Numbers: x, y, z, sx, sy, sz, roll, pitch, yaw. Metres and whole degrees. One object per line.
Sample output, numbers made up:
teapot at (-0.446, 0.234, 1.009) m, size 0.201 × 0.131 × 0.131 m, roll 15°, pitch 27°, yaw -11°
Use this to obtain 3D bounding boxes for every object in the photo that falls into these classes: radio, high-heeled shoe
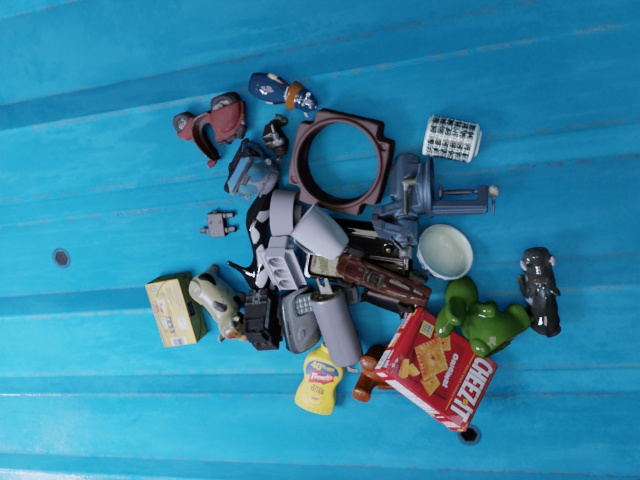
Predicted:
radio at (0.086, 0.028, 1.165) m, size 0.230 × 0.073 × 0.131 m, roll 8°, pitch 106°, yaw 13°
high-heeled shoe at (-0.110, -0.001, 1.225) m, size 0.145 × 0.086 × 0.248 m, roll 26°, pitch 95°, yaw -24°

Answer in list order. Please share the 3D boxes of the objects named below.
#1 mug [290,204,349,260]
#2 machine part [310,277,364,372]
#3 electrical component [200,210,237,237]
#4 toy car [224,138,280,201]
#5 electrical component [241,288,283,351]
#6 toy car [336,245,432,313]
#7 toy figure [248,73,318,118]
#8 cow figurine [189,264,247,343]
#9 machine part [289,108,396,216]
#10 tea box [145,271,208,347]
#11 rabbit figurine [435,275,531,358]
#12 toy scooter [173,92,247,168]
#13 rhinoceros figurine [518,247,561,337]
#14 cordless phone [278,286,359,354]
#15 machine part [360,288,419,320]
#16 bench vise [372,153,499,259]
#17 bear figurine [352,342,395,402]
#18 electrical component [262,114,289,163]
mug at (-0.002, -0.003, 1.108) m, size 0.107 × 0.081 × 0.109 m, roll 38°, pitch 128°, yaw -3°
machine part at (0.037, 0.188, 1.173) m, size 0.079 × 0.079 × 0.243 m, roll -12°, pitch 111°, yaw 18°
electrical component at (-0.243, -0.039, 1.267) m, size 0.094 × 0.021 × 0.063 m, roll -3°, pitch 103°, yaw 17°
toy car at (-0.141, -0.146, 1.156) m, size 0.103 × 0.162 × 0.109 m, roll 27°, pitch 111°, yaw -18°
electrical component at (-0.127, 0.188, 1.233) m, size 0.058 × 0.115 × 0.134 m, roll -4°, pitch 147°, yaw 17°
toy car at (0.127, 0.082, 1.102) m, size 0.202 × 0.053 × 0.089 m, roll 24°, pitch 106°, yaw 11°
toy figure at (-0.074, -0.310, 1.133) m, size 0.155 × 0.064 × 0.058 m, roll 19°, pitch 71°, yaw 5°
cow figurine at (-0.228, 0.157, 1.257) m, size 0.195 × 0.127 × 0.085 m, roll 46°, pitch 114°, yaw 3°
machine part at (0.044, -0.162, 1.123) m, size 0.201 × 0.087 × 0.201 m, roll 16°, pitch 106°, yaw 11°
tea box at (-0.353, 0.170, 1.326) m, size 0.098 × 0.068 × 0.169 m, roll -9°, pitch 100°, yaw 17°
rabbit figurine at (0.310, 0.155, 1.105) m, size 0.170 × 0.159 × 0.121 m, roll 56°, pitch 150°, yaw 26°
toy scooter at (-0.230, -0.237, 1.186) m, size 0.184 × 0.075 × 0.135 m, roll -18°, pitch 98°, yaw 22°
rhinoceros figurine at (0.436, 0.101, 1.069) m, size 0.073 × 0.112 × 0.190 m, roll -7°, pitch 110°, yaw 19°
cordless phone at (0.002, 0.173, 1.231) m, size 0.184 × 0.089 × 0.146 m, roll -10°, pitch 101°, yaw -2°
machine part at (0.159, 0.135, 1.193) m, size 0.139 × 0.039 × 0.084 m, roll 12°, pitch 115°, yaw 11°
bench vise at (0.225, -0.070, 1.053) m, size 0.241 × 0.128 × 0.223 m, roll -1°, pitch 61°, yaw 15°
bear figurine at (0.186, 0.309, 1.183) m, size 0.196 × 0.132 × 0.120 m, roll 21°, pitch 112°, yaw 16°
electrical component at (-0.090, -0.221, 1.144) m, size 0.045 × 0.102 × 0.078 m, roll -24°, pitch 121°, yaw 24°
